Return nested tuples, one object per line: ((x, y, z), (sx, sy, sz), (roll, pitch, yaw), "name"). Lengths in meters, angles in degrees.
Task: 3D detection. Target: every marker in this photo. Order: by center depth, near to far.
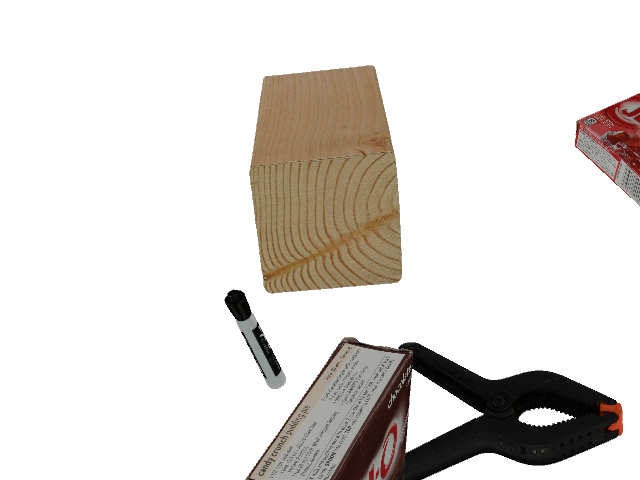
((-0.059, 0.089, 0.966), (0.020, 0.121, 0.020), (-13, 40, 11), "marker")

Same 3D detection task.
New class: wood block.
((0.004, -0.051, 0.753), (0.091, 0.090, 0.206), (-5, 24, 1), "wood block")

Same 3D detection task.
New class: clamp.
((0.148, 0.157, 0.912), (0.210, 0.036, 0.164), (4, 42, 22), "clamp")

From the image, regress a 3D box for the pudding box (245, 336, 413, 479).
((0.006, 0.109, 0.465), (0.039, 0.090, 0.113), (12, 30, 17), "pudding box")

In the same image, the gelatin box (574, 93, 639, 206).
((0.246, -0.070, 0.799), (0.073, 0.030, 0.089), (-24, 51, -17), "gelatin box")
